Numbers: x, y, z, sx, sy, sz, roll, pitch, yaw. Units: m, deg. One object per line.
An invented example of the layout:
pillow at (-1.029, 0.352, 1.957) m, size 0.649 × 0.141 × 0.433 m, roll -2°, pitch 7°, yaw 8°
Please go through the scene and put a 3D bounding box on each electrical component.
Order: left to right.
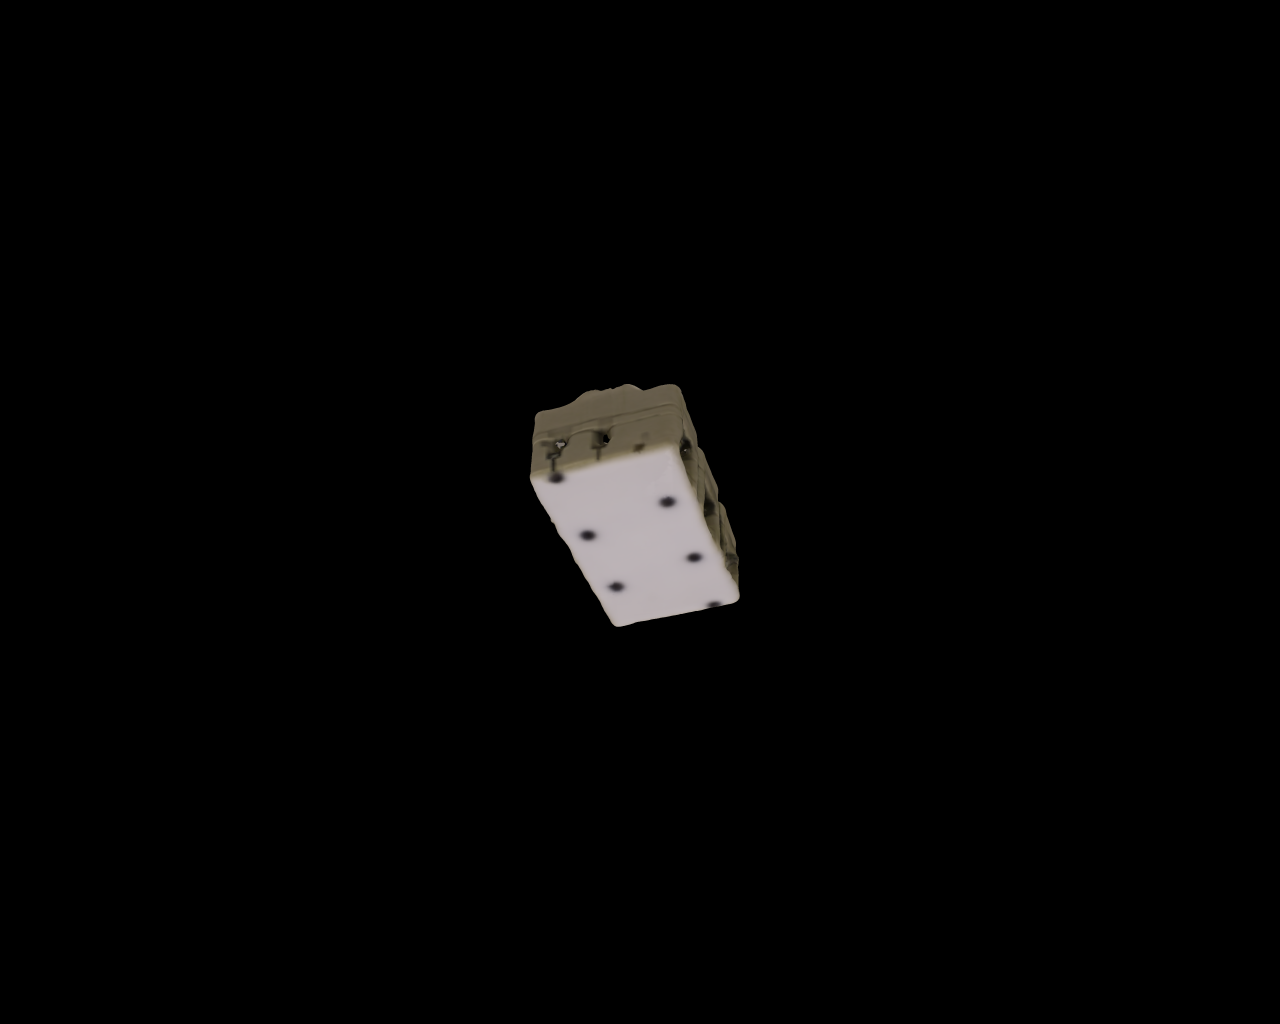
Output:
electrical component at (0.001, -0.003, 0.650) m, size 0.089 × 0.062 × 0.150 m, roll -11°, pitch -43°, yaw 12°
